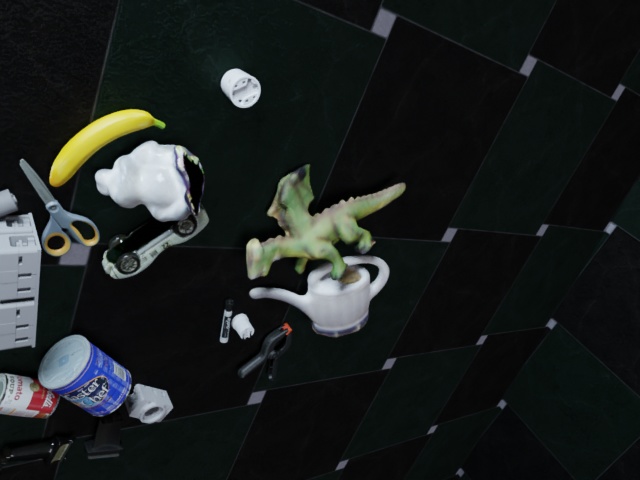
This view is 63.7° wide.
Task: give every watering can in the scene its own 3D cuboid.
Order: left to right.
[{"bbox_3d":[0.008,0.143,1.256,0.349,0.106,0.219,-14,128,-14],"label":"watering can"}]

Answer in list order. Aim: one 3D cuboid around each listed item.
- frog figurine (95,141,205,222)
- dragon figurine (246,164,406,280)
[{"bbox_3d":[-0.280,-0.093,0.859,0.159,0.125,0.134,-8,121,11],"label":"frog figurine"},{"bbox_3d":[0.003,-0.056,1.106,0.414,0.123,0.238,-46,130,-13],"label":"dragon figurine"}]
